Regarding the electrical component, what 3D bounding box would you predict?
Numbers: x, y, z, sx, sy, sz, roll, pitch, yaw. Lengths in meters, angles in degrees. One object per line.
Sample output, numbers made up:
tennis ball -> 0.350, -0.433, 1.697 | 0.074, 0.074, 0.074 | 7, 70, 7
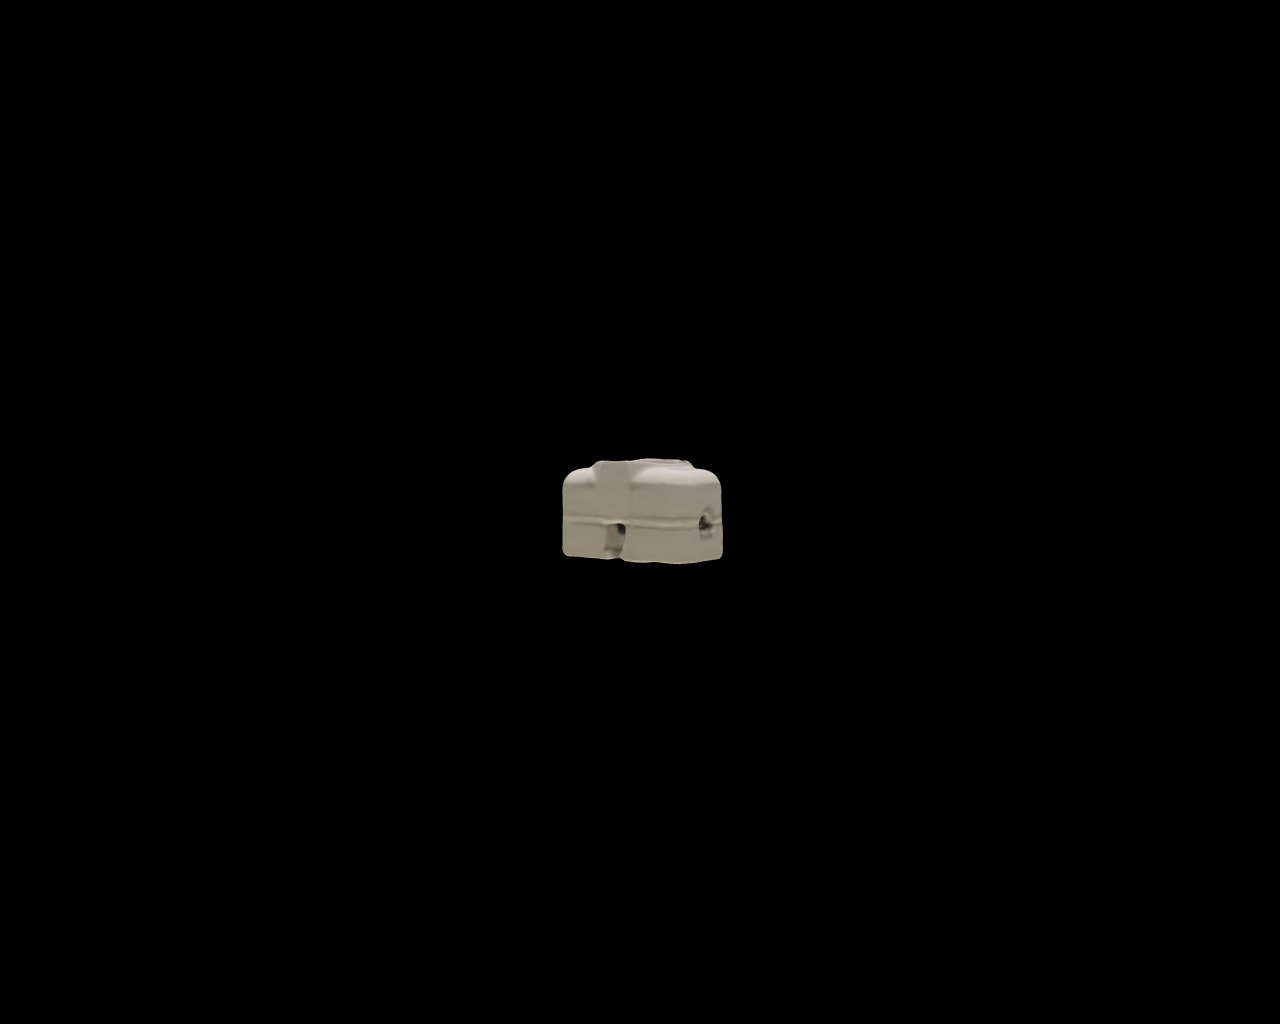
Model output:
electrical component -> 0.001, -0.003, 0.650 | 0.095, 0.059, 0.054 | 3, 5, 37
